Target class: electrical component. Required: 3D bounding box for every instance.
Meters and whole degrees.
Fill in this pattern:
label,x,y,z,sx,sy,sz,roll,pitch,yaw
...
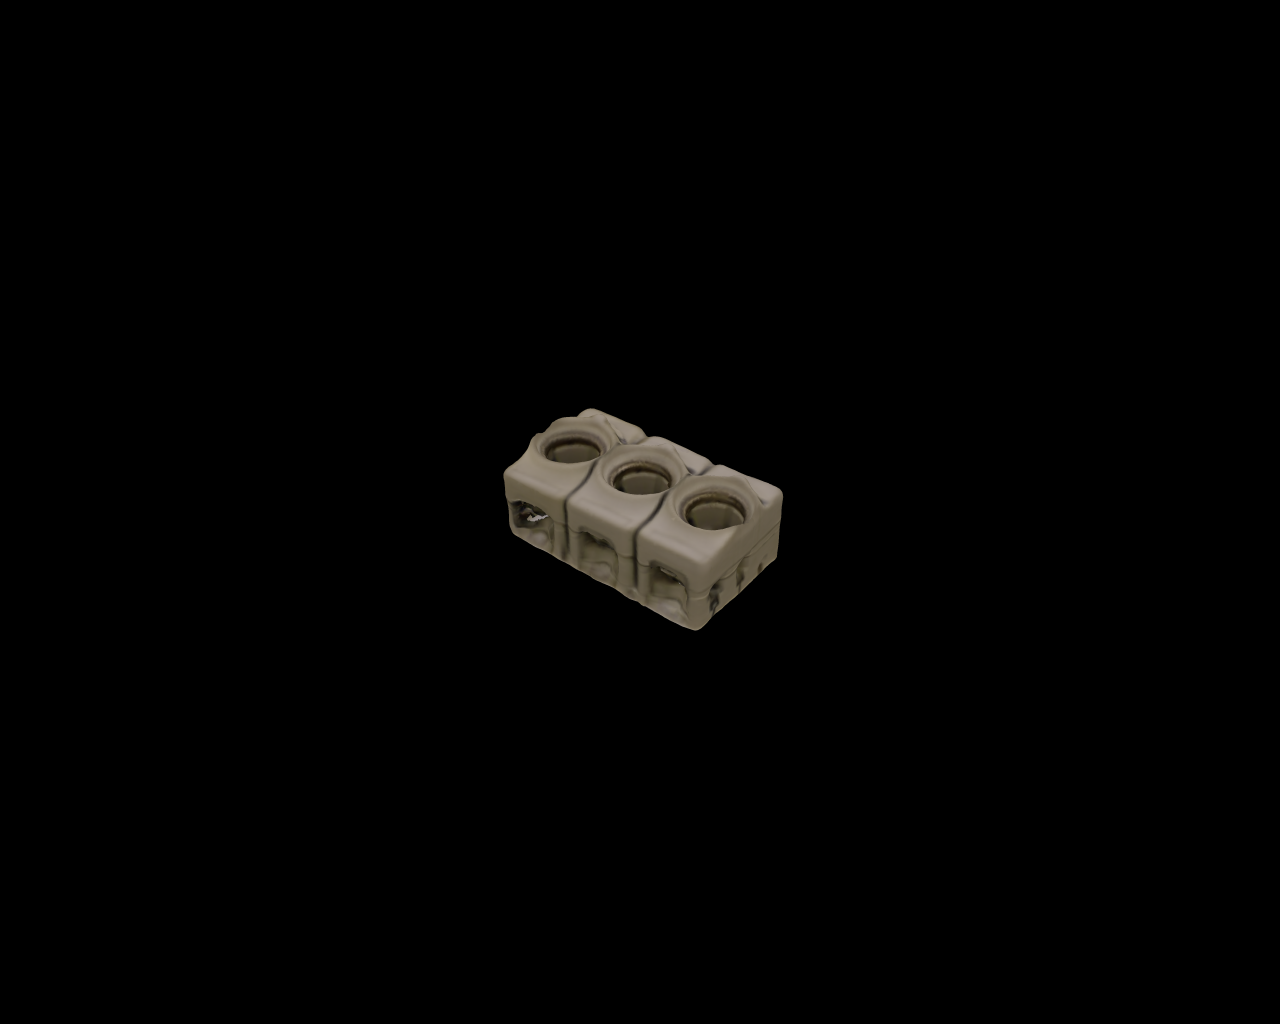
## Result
label,x,y,z,sx,sy,sz,roll,pitch,yaw
electrical component,0.001,-0.003,0.650,0.150,0.061,0.090,26,46,28
